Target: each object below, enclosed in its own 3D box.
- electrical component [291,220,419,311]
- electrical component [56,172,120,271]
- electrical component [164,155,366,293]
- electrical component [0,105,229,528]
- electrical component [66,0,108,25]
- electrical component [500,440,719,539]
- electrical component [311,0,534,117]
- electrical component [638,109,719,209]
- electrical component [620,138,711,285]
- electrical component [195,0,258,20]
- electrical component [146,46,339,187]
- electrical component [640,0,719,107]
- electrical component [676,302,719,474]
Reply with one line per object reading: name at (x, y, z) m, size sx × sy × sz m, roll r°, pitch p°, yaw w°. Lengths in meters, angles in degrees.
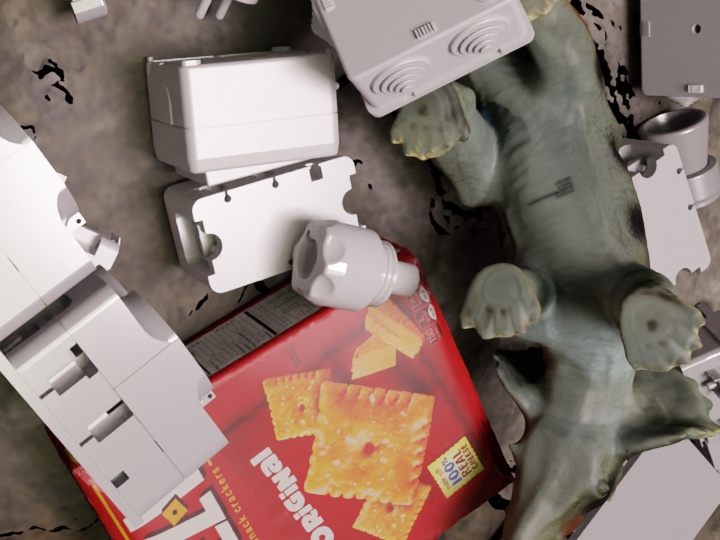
electrical component at (0.000, 0.000, 0.543) m, size 0.062 × 0.043 × 0.043 m, roll 12°, pitch 96°, yaw -30°
electrical component at (-0.156, -0.008, 0.526) m, size 0.064 × 0.042 × 0.081 m, roll 26°, pitch 89°, yaw -32°
electrical component at (-0.051, -0.029, 0.568) m, size 0.089 × 0.056 × 0.050 m, roll -19°, pitch 110°, yaw -23°
electrical component at (-0.138, 0.006, 0.451) m, size 0.060 × 0.105 × 0.186 m, roll -39°, pitch 117°, yaw -15°
electrical component at (-0.119, -0.157, 0.509) m, size 0.055 × 0.048 × 0.066 m, roll -22°, pitch 111°, yaw -14°
electrical component at (0.165, 0.171, 0.727) m, size 0.150 × 0.062 × 0.089 m, roll -50°, pitch 119°, yaw -9°
electrical component at (0.023, -0.135, 0.512) m, size 0.100 × 0.048 × 0.099 m, roll -25°, pitch 74°, yaw 11°
electrical component at (0.210, -0.072, 0.703) m, size 0.045 × 0.045 × 0.055 m, roll -28°, pitch 114°, yaw -20°
electrical component at (0.176, -0.034, 0.688) m, size 0.050 × 0.056 × 0.089 m, roll -33°, pitch 115°, yaw -18°
electrical component at (-0.058, -0.158, 0.528) m, size 0.079 × 0.043 × 0.077 m, roll -59°, pitch 165°, yaw 23°
electrical component at (-0.054, -0.081, 0.551) m, size 0.096 × 0.062 × 0.061 m, roll -10°, pitch 107°, yaw -26°
electrical component at (0.220, -0.150, 0.660) m, size 0.048 × 0.100 × 0.099 m, roll -18°, pitch 110°, yaw -37°
electrical component at (0.259, 0.095, 0.757) m, size 0.063 × 0.078 × 0.121 m, roll -24°, pitch 114°, yaw 3°
